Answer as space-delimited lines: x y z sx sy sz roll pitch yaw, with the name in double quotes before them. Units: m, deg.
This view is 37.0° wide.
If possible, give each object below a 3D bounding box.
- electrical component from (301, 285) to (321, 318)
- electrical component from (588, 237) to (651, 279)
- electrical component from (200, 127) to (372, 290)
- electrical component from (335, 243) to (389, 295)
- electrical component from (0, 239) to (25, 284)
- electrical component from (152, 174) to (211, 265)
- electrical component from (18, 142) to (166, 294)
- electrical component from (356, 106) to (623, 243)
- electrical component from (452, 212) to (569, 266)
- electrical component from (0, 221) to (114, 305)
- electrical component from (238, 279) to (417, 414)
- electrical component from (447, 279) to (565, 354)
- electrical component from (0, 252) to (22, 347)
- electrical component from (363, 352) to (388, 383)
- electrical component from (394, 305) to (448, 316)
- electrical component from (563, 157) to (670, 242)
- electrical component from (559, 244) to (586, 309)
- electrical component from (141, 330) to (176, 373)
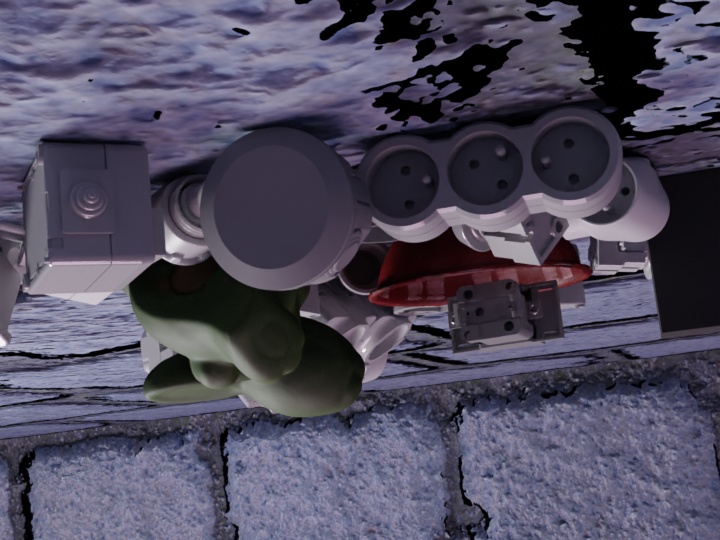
"electrical component" -0.094 0.011 0.799 0.113 0.057 0.078 -10 169 22
"electrical component" 0.216 -0.017 0.863 0.055 0.048 0.066 1 170 3
"electrical component" -0.036 -0.029 0.545 0.080 0.080 0.051 -9 175 17
"electrical component" 0.000 0.000 0.844 0.044 0.044 0.065 -4 175 -9
"electrical component" -0.217 -0.008 0.688 0.035 0.035 0.061 -9 172 17
"electrical component" -0.090 -0.033 0.595 0.048 0.048 0.062 0 162 -32
"electrical component" -0.136 -0.026 0.550 0.061 0.061 0.096 -1 169 -25
"electrical component" 0.072 -0.047 0.585 0.138 0.052 0.074 -8 170 12
"electrical component" 0.090 -0.034 0.659 0.055 0.048 0.066 9 140 44
"electrical component" -0.178 -0.016 0.632 0.076 0.047 0.083 14 163 -23
"electrical component" -0.031 0.060 0.917 0.105 0.060 0.186 -46 162 15
"electrical component" 0.098 0.032 0.750 0.081 0.042 0.064 -11 168 21
"electrical component" -0.250 0.004 0.600 0.100 0.048 0.099 -7 142 13
"electrical component" -0.018 0.069 1.071 0.064 0.099 0.099 -7 172 -33
"electrical component" 0.054 0.011 0.919 0.055 0.047 0.055 -6 170 -1
"electrical component" 0.149 -0.041 0.686 0.079 0.044 0.077 -11 169 28
"electrical component" 0.130 0.006 0.893 0.096 0.061 0.062 0 169 -29
"electrical component" -0.159 0.066 0.964 0.054 0.095 0.059 2 167 -38
